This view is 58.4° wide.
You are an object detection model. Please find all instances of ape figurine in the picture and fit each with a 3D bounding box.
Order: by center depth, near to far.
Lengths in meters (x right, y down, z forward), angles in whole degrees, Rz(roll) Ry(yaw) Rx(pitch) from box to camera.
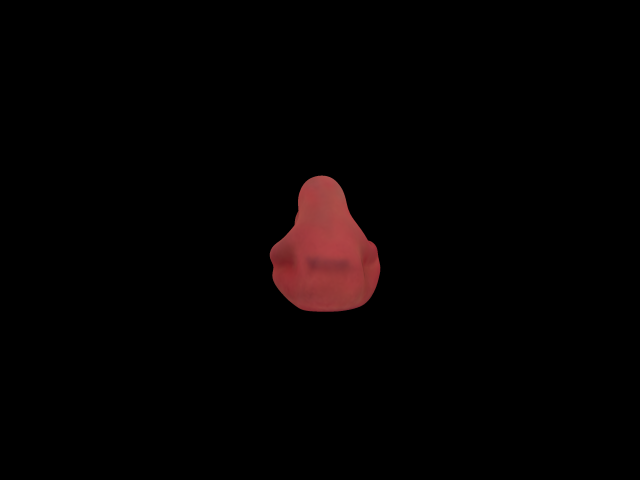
[{"bbox_3d":[0.004,0.001,0.400,0.077,0.092,0.076,0,2,4],"label":"ape figurine"}]
